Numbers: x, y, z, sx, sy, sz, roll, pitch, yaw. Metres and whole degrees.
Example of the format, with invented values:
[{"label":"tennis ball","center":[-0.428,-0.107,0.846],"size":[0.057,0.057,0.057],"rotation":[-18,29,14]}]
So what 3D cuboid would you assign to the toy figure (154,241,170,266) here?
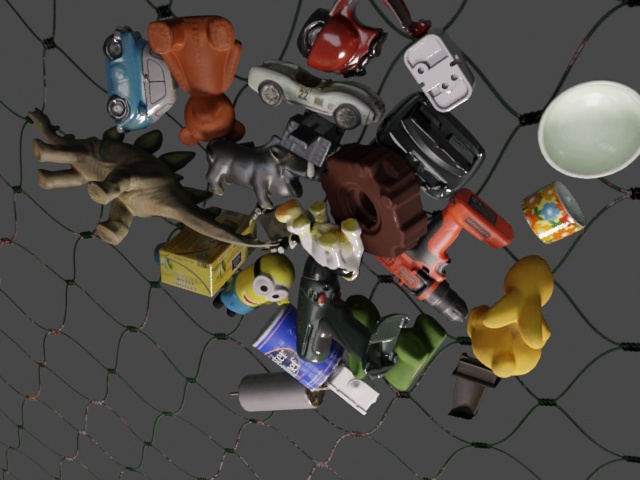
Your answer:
[{"label":"toy figure","center":[-0.236,0.027,1.009],"size":[0.155,0.064,0.057],"rotation":[0,81,17]}]

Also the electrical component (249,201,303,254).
[{"label":"electrical component","center":[-0.075,-0.023,0.920],"size":[0.078,0.045,0.102],"rotation":[-11,114,29]}]

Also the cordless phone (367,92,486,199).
[{"label":"cordless phone","center":[0.128,-0.107,0.778],"size":[0.146,0.089,0.184],"rotation":[42,137,-6]}]

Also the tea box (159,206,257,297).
[{"label":"tea box","center":[-0.184,0.014,0.911],"size":[0.098,0.170,0.068],"rotation":[15,123,16]}]

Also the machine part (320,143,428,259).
[{"label":"machine part","center":[0.073,-0.055,0.775],"size":[0.180,0.056,0.179],"rotation":[41,151,29]}]

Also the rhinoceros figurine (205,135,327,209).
[{"label":"rhinoceros figurine","center":[-0.084,-0.113,0.841],"size":[0.190,0.073,0.112],"rotation":[10,113,3]}]

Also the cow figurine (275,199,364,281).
[{"label":"cow figurine","center":[-0.001,-0.004,0.832],"size":[0.168,0.068,0.098],"rotation":[32,150,45]}]

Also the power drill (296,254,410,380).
[{"label":"power drill","center":[0.039,0.111,0.863],"size":[0.208,0.086,0.231],"rotation":[24,107,39]}]

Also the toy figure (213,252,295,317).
[{"label":"toy figure","center":[-0.122,0.082,0.980],"size":[0.082,0.089,0.180],"rotation":[15,150,-40]}]

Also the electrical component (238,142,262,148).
[{"label":"electrical component","center":[-0.123,-0.128,0.890],"size":[0.094,0.021,0.063],"rotation":[-5,117,18]}]

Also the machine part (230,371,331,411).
[{"label":"machine part","center":[-0.079,0.307,1.098],"size":[0.243,0.079,0.079],"rotation":[-13,113,27]}]

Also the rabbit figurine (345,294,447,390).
[{"label":"rabbit figurine","center":[0.109,0.168,0.935],"size":[0.170,0.121,0.159],"rotation":[38,134,20]}]

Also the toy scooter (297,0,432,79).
[{"label":"toy scooter","center":[0.062,-0.279,0.696],"size":[0.135,0.075,0.184],"rotation":[38,121,-3]}]

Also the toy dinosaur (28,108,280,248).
[{"label":"toy dinosaur","center":[-0.288,-0.091,0.869],"size":[0.472,0.198,0.105],"rotation":[36,135,12]}]

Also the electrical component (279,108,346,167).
[{"label":"electrical component","center":[-0.015,-0.144,0.778],"size":[0.075,0.119,0.047],"rotation":[28,125,2]}]

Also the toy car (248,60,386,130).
[{"label":"toy car","center":[-0.004,-0.208,0.763],"size":[0.202,0.073,0.056],"rotation":[19,125,11]}]

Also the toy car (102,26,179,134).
[{"label":"toy car","center":[-0.276,-0.249,0.846],"size":[0.103,0.109,0.161],"rotation":[2,110,-4]}]

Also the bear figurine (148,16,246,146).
[{"label":"bear figurine","center":[-0.174,-0.225,0.793],"size":[0.120,0.132,0.195],"rotation":[-1,114,-4]}]

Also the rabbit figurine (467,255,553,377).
[{"label":"rabbit figurine","center":[0.287,0.105,0.797],"size":[0.122,0.162,0.173],"rotation":[25,108,22]}]

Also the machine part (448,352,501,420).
[{"label":"machine part","center":[0.269,0.262,0.951],"size":[0.084,0.039,0.138],"rotation":[14,122,8]}]
